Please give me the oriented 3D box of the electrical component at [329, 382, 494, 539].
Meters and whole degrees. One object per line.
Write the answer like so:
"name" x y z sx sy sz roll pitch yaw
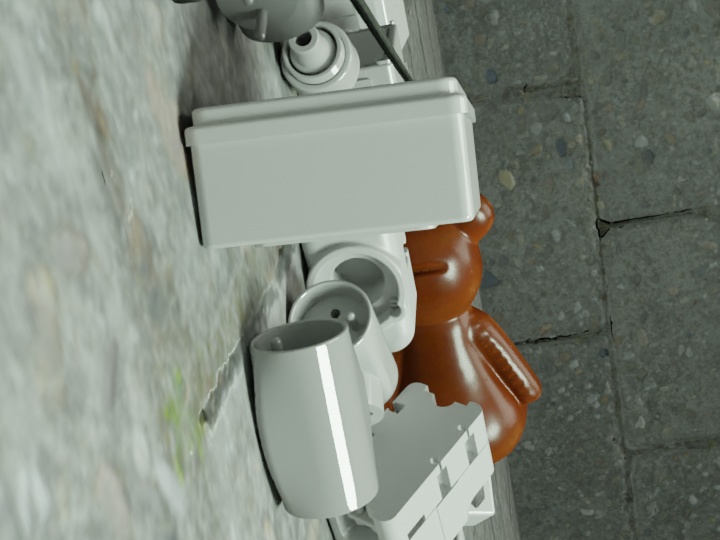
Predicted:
"electrical component" 0.028 0.115 0.580 0.089 0.050 0.055 -44 134 -34

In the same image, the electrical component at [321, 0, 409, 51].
"electrical component" 0.001 -0.179 0.783 0.096 0.061 0.061 -83 162 -61

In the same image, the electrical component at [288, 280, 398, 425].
"electrical component" -0.007 0.058 0.561 0.077 0.043 0.079 67 17 -58

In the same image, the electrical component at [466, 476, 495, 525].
"electrical component" 0.054 0.169 0.807 0.076 0.066 0.047 125 -35 -59

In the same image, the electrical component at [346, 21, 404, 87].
"electrical component" -0.003 -0.113 0.693 0.096 0.062 0.061 -84 163 -59

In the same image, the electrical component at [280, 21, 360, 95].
"electrical component" -0.025 -0.123 0.618 0.062 0.043 0.043 36 46 -76

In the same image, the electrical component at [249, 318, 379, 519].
"electrical component" -0.018 0.059 0.487 0.079 0.043 0.077 -68 149 -74

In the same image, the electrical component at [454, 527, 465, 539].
"electrical component" 0.036 0.197 0.645 0.096 0.061 0.061 -80 160 -66

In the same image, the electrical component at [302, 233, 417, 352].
"electrical component" 0.000 0.000 0.626 0.059 0.054 0.095 -80 160 -64

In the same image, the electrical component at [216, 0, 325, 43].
"electrical component" -0.046 -0.136 0.488 0.077 0.044 0.079 72 13 -47

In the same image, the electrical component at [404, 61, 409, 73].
"electrical component" 0.015 -0.092 0.809 0.078 0.057 0.113 -80 160 -64

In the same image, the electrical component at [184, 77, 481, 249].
"electrical component" -0.005 -0.044 0.454 0.109 0.109 0.056 -36 120 -80
